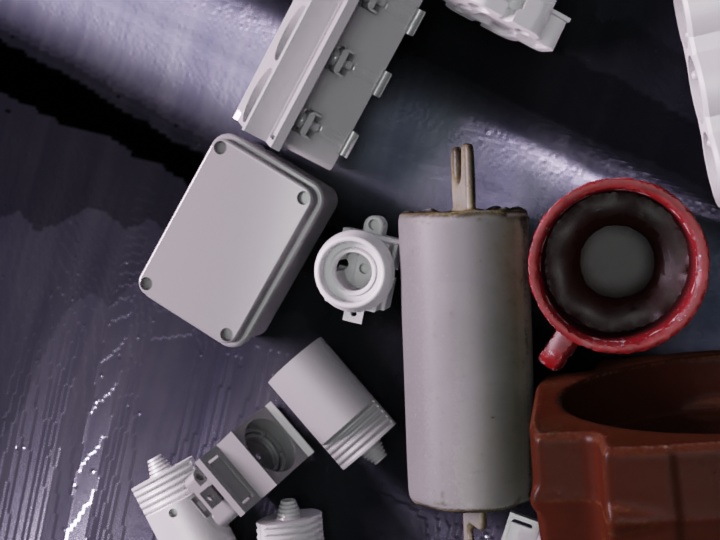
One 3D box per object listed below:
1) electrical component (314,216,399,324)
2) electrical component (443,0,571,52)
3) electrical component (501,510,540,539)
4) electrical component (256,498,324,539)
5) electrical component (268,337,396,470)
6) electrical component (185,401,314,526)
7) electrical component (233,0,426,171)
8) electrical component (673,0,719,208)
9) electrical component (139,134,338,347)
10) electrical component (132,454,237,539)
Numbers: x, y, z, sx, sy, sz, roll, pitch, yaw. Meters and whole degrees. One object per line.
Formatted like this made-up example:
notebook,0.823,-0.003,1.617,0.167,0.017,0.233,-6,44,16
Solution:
electrical component,0.000,0.000,0.645,0.048,0.055,0.066,13,96,11
electrical component,0.087,-0.168,0.615,0.078,0.058,0.057,24,94,-16
electrical component,0.107,0.214,0.631,0.079,0.063,0.121,18,97,11
electrical component,-0.042,0.183,0.671,0.043,0.043,0.081,-4,92,12
electrical component,-0.014,0.085,0.659,0.043,0.043,0.081,-42,85,11
electrical component,-0.070,0.121,0.661,0.042,0.081,0.064,50,123,5
electrical component,-0.017,-0.126,0.634,0.063,0.078,0.121,26,99,-20
electrical component,0.223,-0.108,0.594,0.074,0.052,0.138,-12,91,12
electrical component,-0.074,-0.018,0.659,0.078,0.057,0.113,31,99,9
electrical component,-0.112,0.155,0.684,0.043,0.043,0.081,-29,87,12
